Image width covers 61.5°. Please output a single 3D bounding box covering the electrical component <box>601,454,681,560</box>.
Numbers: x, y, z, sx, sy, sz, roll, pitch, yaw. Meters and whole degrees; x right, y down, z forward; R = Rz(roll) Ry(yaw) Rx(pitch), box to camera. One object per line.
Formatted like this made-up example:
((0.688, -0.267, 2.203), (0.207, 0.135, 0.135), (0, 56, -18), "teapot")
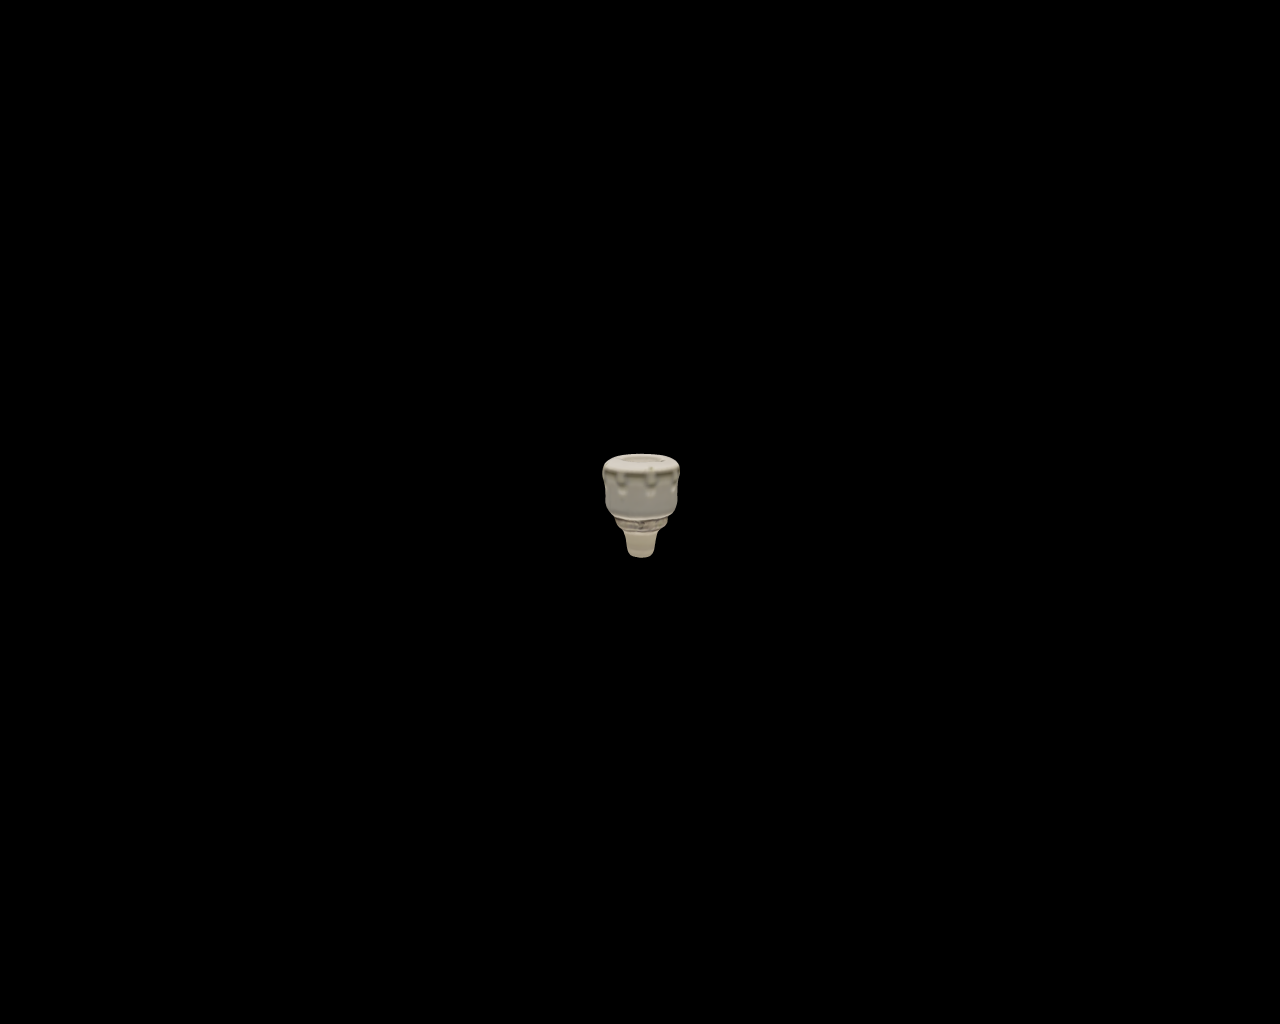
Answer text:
((0.001, -0.003, 0.650), (0.048, 0.062, 0.048), (0, 11, 0), "electrical component")
